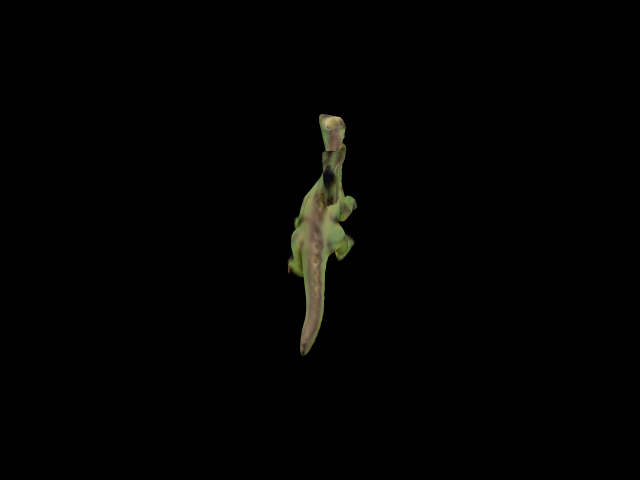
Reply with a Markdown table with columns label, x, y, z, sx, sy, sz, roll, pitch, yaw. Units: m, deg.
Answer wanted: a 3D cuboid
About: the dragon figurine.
| label | x | y | z | sx | sy | sz | roll | pitch | yaw |
| --- | --- | --- | --- | --- | --- | --- | --- | --- | --- |
| dragon figurine | 0.003 | -0.043 | 0.850 | 0.122 | 0.420 | 0.237 | 3 | -34 | 2 |
